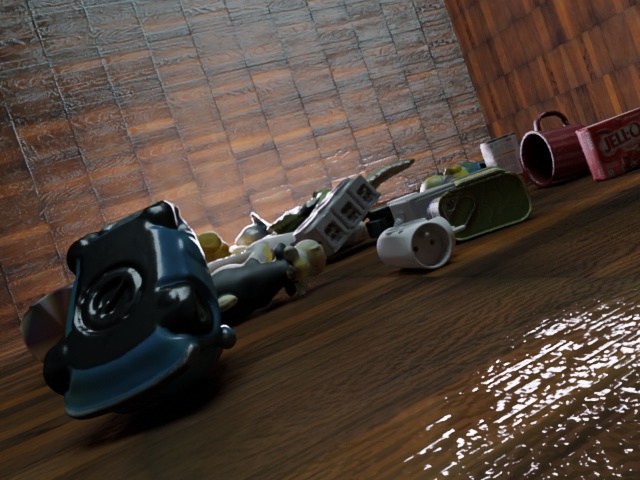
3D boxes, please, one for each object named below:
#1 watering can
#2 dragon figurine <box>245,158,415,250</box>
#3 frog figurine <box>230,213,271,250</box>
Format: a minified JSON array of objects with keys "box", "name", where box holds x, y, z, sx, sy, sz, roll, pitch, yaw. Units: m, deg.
[{"box":[-0.235,0.077,0.695,0.347,0.104,0.225,-20,4,1],"name":"watering can"},{"box":[0.003,-0.053,1.043,0.406,0.122,0.244,-36,-3,18],"name":"dragon figurine"},{"box":[-0.168,0.031,1.298,0.124,0.159,0.136,39,3,23],"name":"frog figurine"}]
